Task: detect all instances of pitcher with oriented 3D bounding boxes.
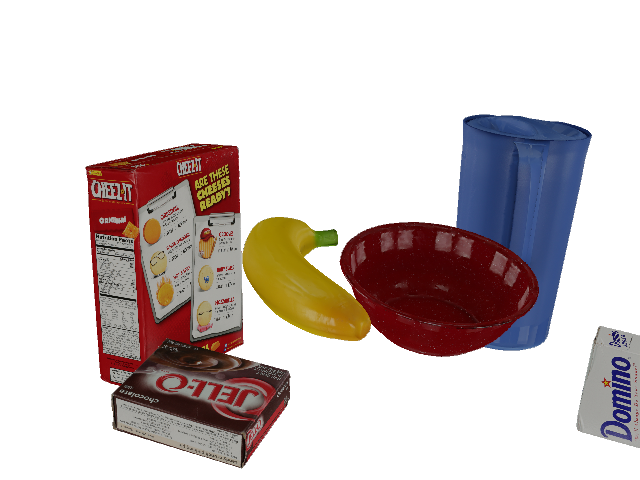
[{"bbox_3d":[0.204,-0.007,1.137,0.148,0.243,0.145,-9,21,-39],"label":"pitcher"}]

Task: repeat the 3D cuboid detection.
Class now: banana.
[{"bbox_3d":[-0.014,0.016,0.670,0.069,0.037,0.198,-4,18,-4],"label":"banana"}]

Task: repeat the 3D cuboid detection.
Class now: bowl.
[{"bbox_3d":[0.093,0.047,0.871,0.162,0.055,0.162,5,29,-3],"label":"bowl"}]

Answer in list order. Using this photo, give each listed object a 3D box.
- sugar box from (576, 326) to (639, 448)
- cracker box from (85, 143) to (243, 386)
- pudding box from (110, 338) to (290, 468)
[{"bbox_3d":[0.317,0.142,0.922,0.176,0.093,0.048,12,23,16],"label":"sugar box"},{"bbox_3d":[-0.150,0.021,1.054,0.072,0.214,0.163,6,15,30],"label":"cracker box"},{"bbox_3d":[-0.091,0.124,0.825,0.114,0.039,0.090,11,26,17],"label":"pudding box"}]
